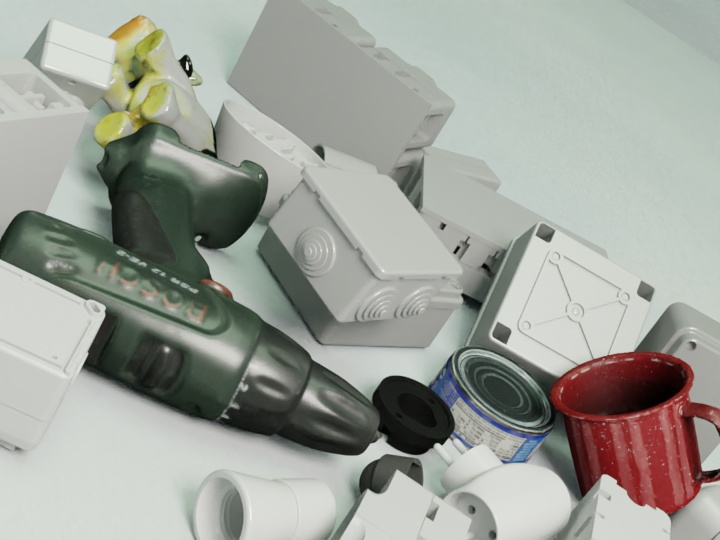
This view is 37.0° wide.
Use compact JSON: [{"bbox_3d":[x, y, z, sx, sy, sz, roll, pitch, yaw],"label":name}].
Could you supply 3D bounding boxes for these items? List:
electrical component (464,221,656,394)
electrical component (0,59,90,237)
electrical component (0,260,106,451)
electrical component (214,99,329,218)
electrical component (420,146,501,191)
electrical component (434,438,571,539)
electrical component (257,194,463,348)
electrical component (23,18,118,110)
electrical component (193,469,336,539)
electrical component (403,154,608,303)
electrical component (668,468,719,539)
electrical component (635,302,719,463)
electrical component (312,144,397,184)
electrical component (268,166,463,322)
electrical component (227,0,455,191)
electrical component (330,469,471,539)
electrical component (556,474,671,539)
[{"bbox_3d":[0.149,0.038,0.803,0.109,0.056,0.108,30,66,-6],"label":"electrical component"},{"bbox_3d":[-0.236,-0.063,0.588,0.062,0.089,0.150,40,28,15],"label":"electrical component"},{"bbox_3d":[-0.182,0.035,0.512,0.096,0.061,0.061,27,27,-10],"label":"electrical component"},{"bbox_3d":[-0.071,-0.086,0.828,0.099,0.064,0.099,25,28,-14],"label":"electrical component"},{"bbox_3d":[0.090,-0.069,0.988,0.083,0.047,0.075,10,34,-37],"label":"electrical component"},{"bbox_3d":[0.074,0.131,0.637,0.077,0.044,0.079,-3,43,-48],"label":"electrical component"},{"bbox_3d":[0.000,0.000,0.767,0.109,0.056,0.108,5,37,-42],"label":"electrical component"},{"bbox_3d":[-0.208,-0.116,0.737,0.047,0.083,0.075,16,69,-28],"label":"electrical component"},{"bbox_3d":[-0.044,0.121,0.535,0.065,0.044,0.044,10,34,-45],"label":"electrical component"},{"bbox_3d":[0.119,-0.011,0.905,0.186,0.060,0.105,27,27,-10],"label":"electrical component"},{"bbox_3d":[0.249,0.176,0.734,0.095,0.053,0.059,-3,43,-49],"label":"electrical component"},{"bbox_3d":[0.237,0.092,0.798,0.078,0.113,0.057,29,24,-6],"label":"electrical component"},{"bbox_3d":[-0.006,-0.071,0.895,0.081,0.043,0.043,19,30,-28],"label":"electrical component"},{"bbox_3d":[0.002,-0.014,0.666,0.100,0.048,0.099,0,48,-53],"label":"electrical component"},{"bbox_3d":[-0.017,-0.160,0.964,0.186,0.105,0.060,42,28,19],"label":"electrical component"},{"bbox_3d":[0.012,0.148,0.537,0.056,0.050,0.089,33,27,2],"label":"electrical component"},{"bbox_3d":[0.142,0.173,0.625,0.050,0.055,0.089,33,27,3],"label":"electrical component"}]
